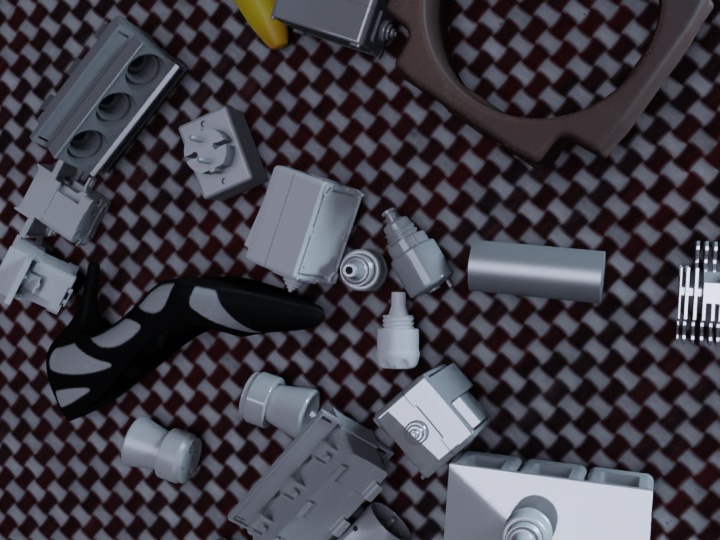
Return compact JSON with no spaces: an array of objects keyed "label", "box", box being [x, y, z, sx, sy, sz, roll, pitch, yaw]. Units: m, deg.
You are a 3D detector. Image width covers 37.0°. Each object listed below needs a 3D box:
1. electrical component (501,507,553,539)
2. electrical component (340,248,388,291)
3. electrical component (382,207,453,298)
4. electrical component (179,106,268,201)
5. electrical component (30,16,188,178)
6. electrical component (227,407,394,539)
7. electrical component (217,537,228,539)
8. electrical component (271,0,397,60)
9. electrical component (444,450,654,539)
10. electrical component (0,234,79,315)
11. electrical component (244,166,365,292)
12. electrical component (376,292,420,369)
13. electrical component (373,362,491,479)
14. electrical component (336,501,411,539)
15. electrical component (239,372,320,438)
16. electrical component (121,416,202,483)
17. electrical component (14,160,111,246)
[{"label":"electrical component","box":[0.117,0.191,0.764,0.035,0.061,0.035,0,91,16]},{"label":"electrical component","box":[0.000,0.000,0.860,0.035,0.061,0.035,0,91,16]},{"label":"electrical component","box":[0.042,-0.014,0.858,0.040,0.040,0.078,-32,82,14]},{"label":"electrical component","box":[-0.120,-0.097,0.884,0.047,0.077,0.065,-22,85,15]},{"label":"electrical component","box":[-0.217,-0.149,0.915,0.121,0.079,0.063,-49,50,12]},{"label":"electrical component","box":[-0.036,0.181,0.867,0.079,0.063,0.121,34,103,-29]},{"label":"electrical component","box":[-0.081,0.300,0.890,0.150,0.062,0.089,27,99,14]},{"label":"electrical component","box":[-0.011,-0.211,0.858,0.096,0.062,0.061,21,97,15]},{"label":"electrical component","box":[0.144,0.195,0.822,0.150,0.062,0.089,5,93,16]},{"label":"electrical component","box":[-0.280,0.005,0.936,0.064,0.081,0.042,26,100,-15]},{"label":"electrical component","box":[-0.049,-0.031,0.869,0.061,0.062,0.096,22,97,30]},{"label":"electrical component","box":[0.031,0.048,0.866,0.035,0.035,0.061,1,89,16]},{"label":"electrical component","box":[0.059,0.113,0.827,0.061,0.096,0.061,-43,80,13]},{"label":"electrical component","box":[0.014,0.243,0.871,0.079,0.043,0.077,43,102,11]},{"label":"electrical component","box":[-0.067,0.112,0.890,0.055,0.045,0.045,17,96,16]},{"label":"electrical component","box":[-0.170,0.154,0.921,0.055,0.045,0.045,17,96,15]},{"label":"electrical component","box":[-0.258,-0.057,0.943,0.064,0.042,0.081,33,100,11]}]
